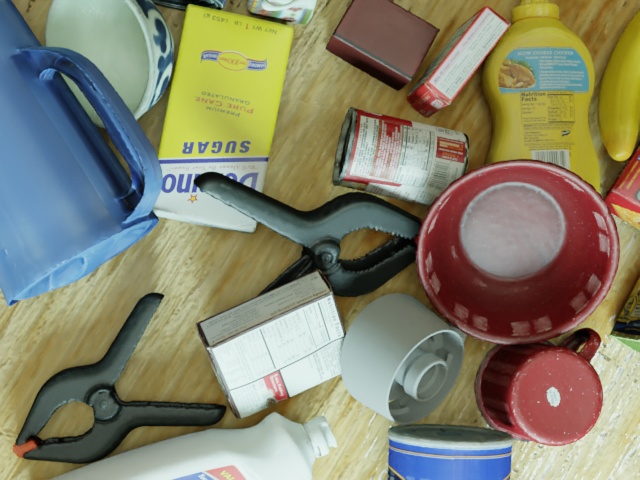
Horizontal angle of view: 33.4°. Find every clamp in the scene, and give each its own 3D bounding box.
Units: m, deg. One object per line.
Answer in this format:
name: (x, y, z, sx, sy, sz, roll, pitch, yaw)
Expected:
clamp: (-0.006, 0.001, 0.880, 0.209, 0.036, 0.164, -15, 120, -12)
clamp: (-0.166, 0.138, 0.876, 0.171, 0.039, 0.120, -38, 87, -3)

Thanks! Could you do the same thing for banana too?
banana: (0.286, -0.158, 0.935, 0.037, 0.070, 0.197, 39, 80, -34)

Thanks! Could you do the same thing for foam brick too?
foam brick: (0.052, -0.172, 0.912, 0.078, 0.053, 0.051, 29, 84, -6)

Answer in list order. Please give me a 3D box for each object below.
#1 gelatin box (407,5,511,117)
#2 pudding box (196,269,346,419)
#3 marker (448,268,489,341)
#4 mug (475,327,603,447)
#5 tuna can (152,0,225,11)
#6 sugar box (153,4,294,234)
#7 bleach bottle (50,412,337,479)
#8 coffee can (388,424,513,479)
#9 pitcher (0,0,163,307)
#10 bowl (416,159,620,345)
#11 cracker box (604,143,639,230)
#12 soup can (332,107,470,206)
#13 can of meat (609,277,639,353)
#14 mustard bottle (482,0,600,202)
gelatin box: (0.116, -0.150, 0.908, 0.030, 0.073, 0.089, 38, 83, -5)
pudding box: (-0.034, 0.086, 0.874, 0.113, 0.039, 0.090, -25, 127, -10)
marker: (0.139, 0.033, 0.930, 0.020, 0.020, 0.121, 24, 85, -6)
mug: (0.195, 0.120, 0.901, 0.117, 0.081, 0.093, -44, 93, -7)
tuna can: (-0.117, -0.215, 0.875, 0.086, 0.086, 0.034, 10, 88, -7)
sugar box: (-0.084, -0.099, 0.894, 0.093, 0.048, 0.176, 10, 85, -7)
bleach bottle: (-0.108, 0.198, 0.863, 0.250, 0.068, 0.102, -22, 110, -9)
coffee can: (0.104, 0.227, 0.874, 0.102, 0.103, 0.140, 3, 87, -7)
pitcher: (-0.233, -0.085, 0.830, 0.149, 0.145, 0.243, -30, 89, -14)
bowl: (0.160, 0.003, 0.877, 0.162, 0.055, 0.162, 2, 112, 5)
cracker box: (0.378, -0.044, 0.914, 0.214, 0.072, 0.164, 33, 84, 10)
soup can: (0.068, -0.069, 0.901, 0.102, 0.068, 0.068, 11, 86, -7)
can of meat: (0.299, 0.059, 0.908, 0.057, 0.102, 0.084, 29, 86, -5)
mustard bottle: (0.189, -0.126, 0.924, 0.096, 0.058, 0.191, -2, 88, -5)
